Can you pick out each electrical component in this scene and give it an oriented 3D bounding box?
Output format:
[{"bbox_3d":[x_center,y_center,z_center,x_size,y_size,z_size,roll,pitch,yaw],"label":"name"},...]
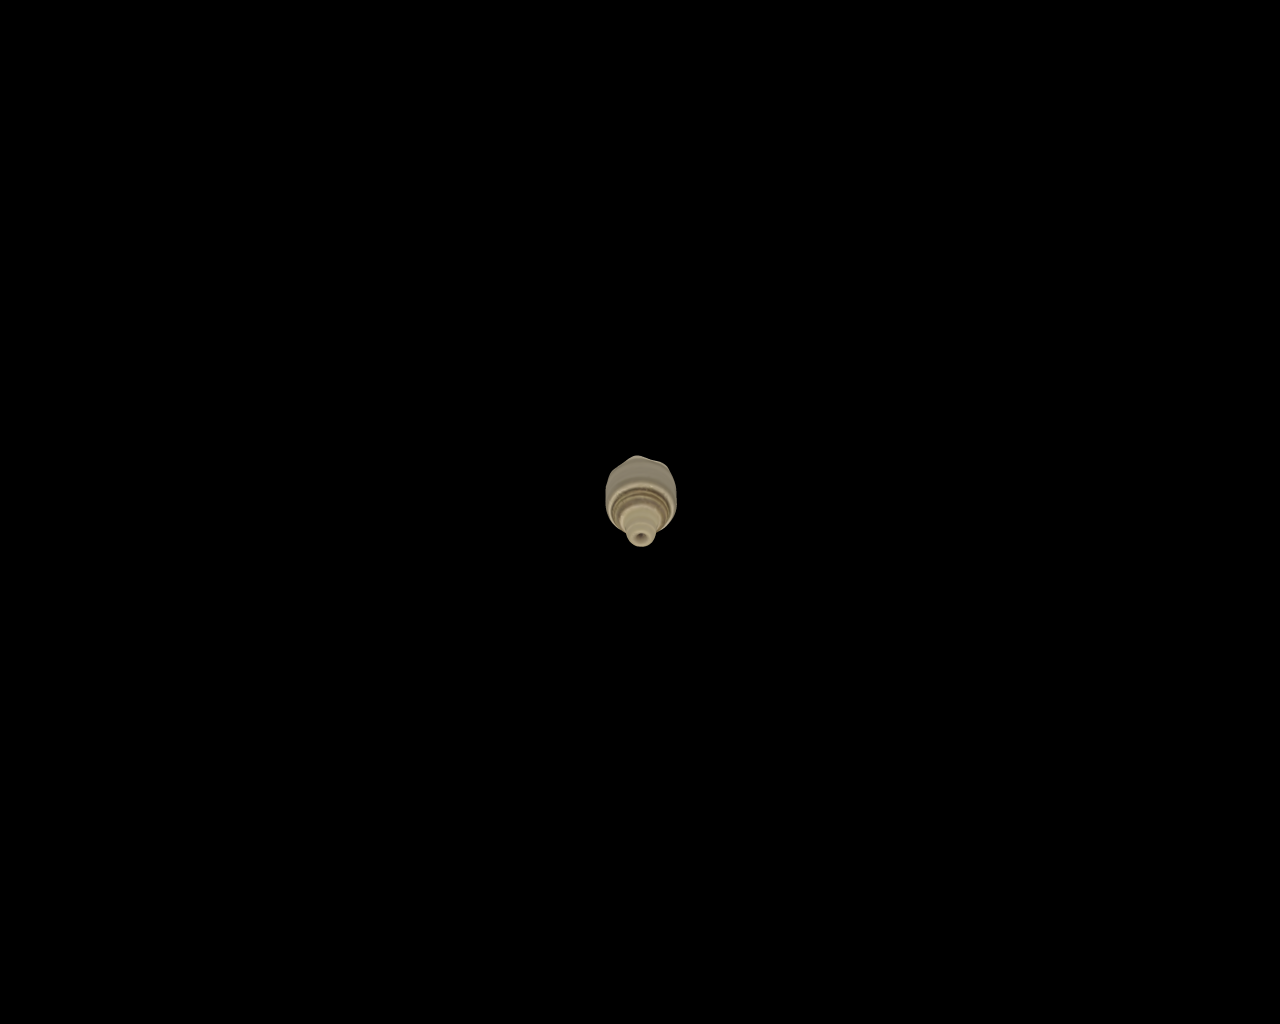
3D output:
[{"bbox_3d":[0.001,-0.003,0.650,0.043,0.043,0.062,0,37,0],"label":"electrical component"}]
